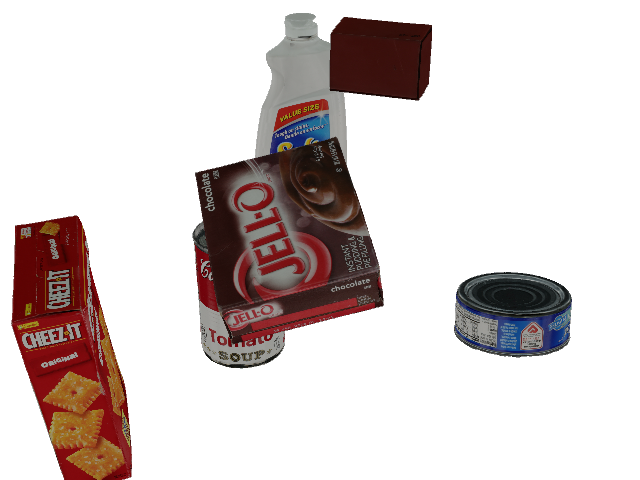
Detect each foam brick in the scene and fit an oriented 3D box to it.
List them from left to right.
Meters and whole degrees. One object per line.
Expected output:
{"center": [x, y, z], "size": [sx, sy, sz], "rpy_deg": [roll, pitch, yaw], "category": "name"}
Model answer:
{"center": [0.050, -0.152, 0.888], "size": [0.078, 0.051, 0.053], "rpy_deg": [9, 28, 13], "category": "foam brick"}

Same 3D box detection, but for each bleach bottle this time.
{"center": [-0.025, -0.100, 1.065], "size": [0.102, 0.251, 0.068], "rpy_deg": [2, 27, 6], "category": "bleach bottle"}

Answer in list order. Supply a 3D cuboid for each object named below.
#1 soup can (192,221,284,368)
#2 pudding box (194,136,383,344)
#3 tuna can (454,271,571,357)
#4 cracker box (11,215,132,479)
{"center": [-0.062, 0.038, 0.822], "size": [0.068, 0.102, 0.068], "rpy_deg": [-1, 28, 0], "category": "soup can"}
{"center": [-0.020, -0.002, 0.615], "size": [0.090, 0.113, 0.039], "rpy_deg": [-14, -44, -2], "category": "pudding box"}
{"center": [0.143, 0.053, 0.792], "size": [0.086, 0.034, 0.086], "rpy_deg": [0, 19, 0], "category": "tuna can"}
{"center": [-0.240, 0.108, 1.040], "size": [0.072, 0.214, 0.164], "rpy_deg": [-11, 35, -8], "category": "cracker box"}
